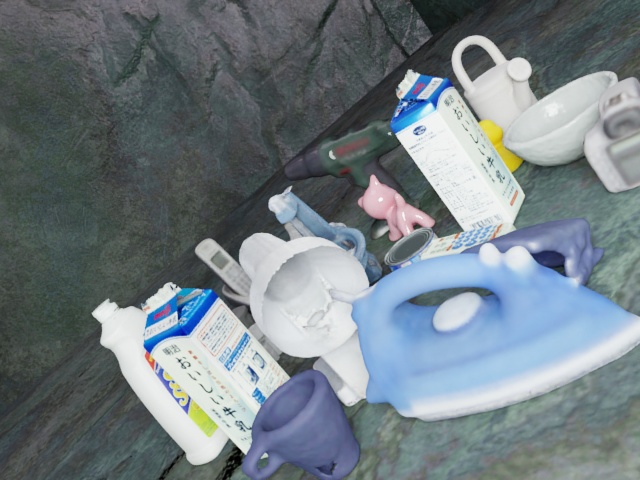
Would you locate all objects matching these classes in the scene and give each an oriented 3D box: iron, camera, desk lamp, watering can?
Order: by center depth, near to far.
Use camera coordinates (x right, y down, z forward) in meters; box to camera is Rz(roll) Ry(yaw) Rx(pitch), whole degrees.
[{"bbox_3d":[0.132,0.065,0.517,0.257,0.141,0.119,-27,19,38],"label":"iron"},{"bbox_3d":[0.373,-0.144,0.643,0.143,0.101,0.137,-27,19,39],"label":"camera"},{"bbox_3d":[-0.005,0.083,0.652,0.118,0.214,0.203,-42,15,-10],"label":"desk lamp"},{"bbox_3d":[0.309,-0.273,1.005,0.101,0.194,0.172,-48,17,-30],"label":"watering can"}]

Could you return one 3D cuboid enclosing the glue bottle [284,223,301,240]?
[{"bbox_3d":[-0.016,0.013,0.978,0.078,0.173,0.037,-26,20,42],"label":"glue bottle"}]

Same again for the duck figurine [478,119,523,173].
[{"bbox_3d":[0.280,-0.153,0.928,0.077,0.086,0.105,-29,17,34],"label":"duck figurine"}]

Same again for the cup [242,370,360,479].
[{"bbox_3d":[-0.013,0.200,0.556,0.118,0.095,0.091,-48,17,-31],"label":"cup"}]

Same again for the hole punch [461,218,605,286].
[{"bbox_3d":[0.211,0.013,0.582,0.101,0.091,0.108,-47,17,-30],"label":"hole punch"}]

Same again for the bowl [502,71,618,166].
[{"bbox_3d":[0.345,-0.155,0.797,0.167,0.075,0.167,-36,15,11],"label":"bowl"}]

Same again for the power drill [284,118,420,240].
[{"bbox_3d":[0.075,-0.110,1.056,0.229,0.208,0.075,-32,16,25],"label":"power drill"}]

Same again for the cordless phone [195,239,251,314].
[{"bbox_3d":[-0.162,0.051,1.196,0.094,0.185,0.148,-24,20,44],"label":"cordless phone"}]

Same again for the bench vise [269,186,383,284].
[{"bbox_3d":[-0.002,0.011,0.853,0.121,0.220,0.207,-39,14,0],"label":"bench vise"}]

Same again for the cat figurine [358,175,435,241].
[{"bbox_3d":[0.118,-0.057,0.971,0.067,0.118,0.127,-42,15,-10],"label":"cat figurine"}]
